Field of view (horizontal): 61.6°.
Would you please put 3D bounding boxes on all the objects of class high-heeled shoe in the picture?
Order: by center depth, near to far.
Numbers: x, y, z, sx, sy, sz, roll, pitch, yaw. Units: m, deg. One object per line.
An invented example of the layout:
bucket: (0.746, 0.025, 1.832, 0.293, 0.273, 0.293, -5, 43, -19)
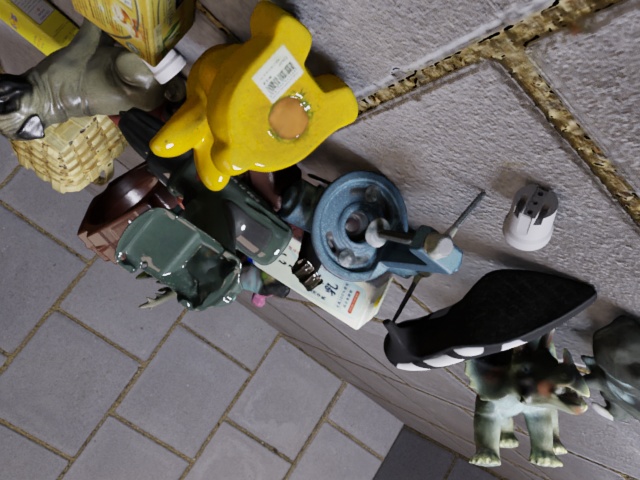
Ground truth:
high-heeled shoe: (0.184, 0.106, 0.614, 0.249, 0.086, 0.145, -11, 147, 25)

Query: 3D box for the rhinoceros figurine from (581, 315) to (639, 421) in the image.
rhinoceros figurine: (0.332, 0.150, 0.573, 0.112, 0.073, 0.190, 20, 159, 39)

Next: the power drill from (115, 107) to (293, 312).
power drill: (-0.134, -0.032, 0.544, 0.232, 0.086, 0.207, 38, -165, -17)

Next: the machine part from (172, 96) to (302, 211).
machine part: (-0.108, -0.099, 0.653, 0.180, 0.056, 0.179, 22, 142, 19)

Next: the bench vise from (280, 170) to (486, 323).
bench vise: (0.076, 0.004, 0.588, 0.223, 0.129, 0.241, 38, 169, -24)

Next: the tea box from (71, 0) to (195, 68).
tea box: (-0.161, -0.231, 0.450, 0.098, 0.068, 0.169, 37, 166, -8)

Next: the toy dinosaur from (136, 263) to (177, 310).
toy dinosaur: (-0.264, 0.029, 1.058, 0.472, 0.199, 0.105, -130, 34, -71)

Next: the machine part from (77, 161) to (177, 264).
machine part: (-0.334, -0.061, 1.001, 0.087, 0.201, 0.202, 55, -167, -35)

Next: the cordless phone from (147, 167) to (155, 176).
cordless phone: (-0.203, -0.109, 0.926, 0.147, 0.088, 0.184, 32, 176, 5)

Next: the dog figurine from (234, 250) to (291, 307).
dog figurine: (-0.106, 0.047, 1.126, 0.108, 0.191, 0.219, 23, 141, -29)

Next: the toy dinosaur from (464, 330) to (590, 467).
toy dinosaur: (0.275, 0.204, 0.755, 0.131, 0.192, 0.404, -2, 168, 18)

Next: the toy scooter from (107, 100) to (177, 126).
toy scooter: (-0.225, -0.164, 0.781, 0.184, 0.075, 0.135, 22, 161, 23)

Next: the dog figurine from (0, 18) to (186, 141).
dog figurine: (-0.283, -0.171, 0.654, 0.172, 0.190, 0.121, 30, 164, 11)

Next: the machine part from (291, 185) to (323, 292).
machine part: (-0.001, -0.002, 0.698, 0.039, 0.139, 0.084, -12, 135, 33)

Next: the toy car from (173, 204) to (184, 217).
toy car: (-0.166, -0.021, 0.810, 0.161, 0.103, 0.109, -41, 76, 34)

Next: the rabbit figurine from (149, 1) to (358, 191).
rabbit figurine: (-0.072, -0.122, 0.492, 0.121, 0.162, 0.173, 32, -172, -43)
